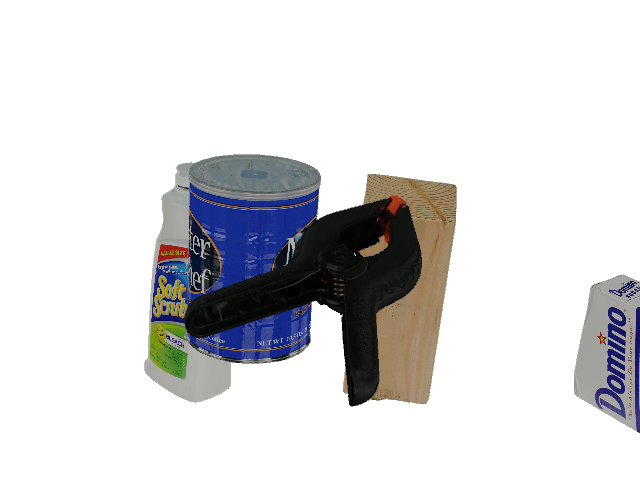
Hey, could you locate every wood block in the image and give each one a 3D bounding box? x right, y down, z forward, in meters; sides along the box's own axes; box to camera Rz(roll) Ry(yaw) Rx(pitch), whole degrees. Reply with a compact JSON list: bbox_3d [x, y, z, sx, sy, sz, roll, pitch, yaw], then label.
[{"bbox_3d":[0.078,0.049,1.067,0.090,0.206,0.090,7,27,4],"label":"wood block"}]

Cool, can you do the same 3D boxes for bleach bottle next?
[{"bbox_3d":[-0.139,0.039,1.113,0.067,0.251,0.103,-20,33,-40],"label":"bleach bottle"}]

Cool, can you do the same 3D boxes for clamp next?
[{"bbox_3d":[0.017,0.030,0.634,0.120,0.039,0.171,32,48,24],"label":"clamp"}]

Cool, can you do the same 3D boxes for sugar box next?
[{"bbox_3d":[0.255,0.100,0.719,0.048,0.093,0.176,-16,30,-38],"label":"sugar box"}]

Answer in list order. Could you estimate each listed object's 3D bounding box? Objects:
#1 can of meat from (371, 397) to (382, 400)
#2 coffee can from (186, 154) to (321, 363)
[{"bbox_3d":[0.093,0.146,1.346,0.101,0.084,0.058,-12,29,-29],"label":"can of meat"},{"bbox_3d":[-0.055,0.012,0.847,0.103,0.140,0.103,3,20,-1],"label":"coffee can"}]
